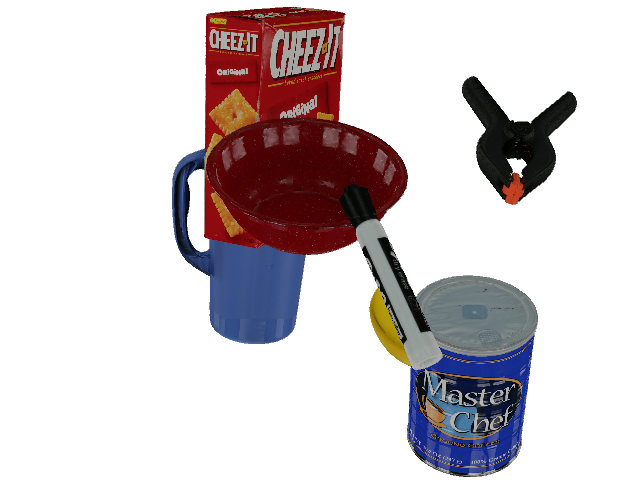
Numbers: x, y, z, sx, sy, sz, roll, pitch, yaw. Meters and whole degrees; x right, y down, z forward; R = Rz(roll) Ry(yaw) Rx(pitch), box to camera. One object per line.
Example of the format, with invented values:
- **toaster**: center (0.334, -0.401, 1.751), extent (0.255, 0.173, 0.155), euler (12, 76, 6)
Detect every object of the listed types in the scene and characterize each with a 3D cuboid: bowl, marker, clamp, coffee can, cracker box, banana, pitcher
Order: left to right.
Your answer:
- **pitcher**: center (-0.086, -0.002, 1.289), extent (0.149, 0.243, 0.144), euler (18, 26, 28)
- **cracker box**: center (-0.042, -0.116, 1.046), extent (0.072, 0.214, 0.163), euler (12, 18, 26)
- **bowl**: center (-0.012, -0.037, 0.865), extent (0.162, 0.055, 0.162), euler (3, 36, -2)
- **marker**: center (0.039, 0.018, 0.628), extent (0.020, 0.121, 0.020), euler (-19, -24, -9)
- **banana**: center (0.093, 0.098, 1.218), extent (0.069, 0.037, 0.198), euler (5, 23, -24)
- **coffee can**: center (0.127, 0.116, 0.913), extent (0.103, 0.140, 0.103), euler (-1, 33, 0)
- **clamp**: center (0.191, -0.108, 1.088), extent (0.120, 0.039, 0.171), euler (12, 45, 14)
